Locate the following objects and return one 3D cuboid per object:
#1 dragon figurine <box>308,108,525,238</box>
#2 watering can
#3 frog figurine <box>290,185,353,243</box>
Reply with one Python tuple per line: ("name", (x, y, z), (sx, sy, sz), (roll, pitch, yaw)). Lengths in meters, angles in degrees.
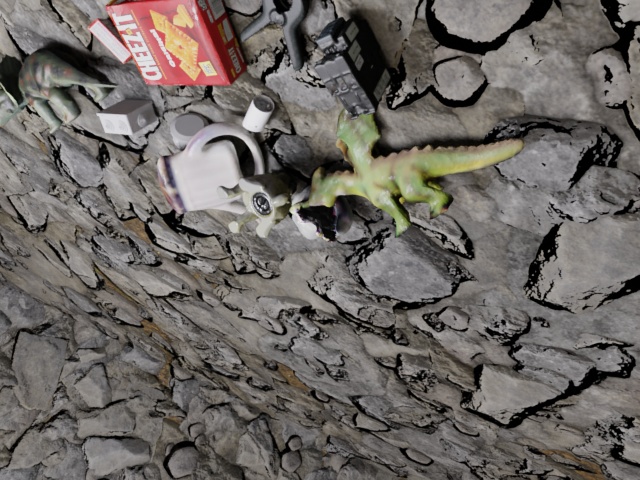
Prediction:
("dragon figurine", (0.125, -0.147, 0.920), (0.241, 0.125, 0.404), (46, 132, -9))
("watering can", (-0.226, -0.113, 1.137), (0.225, 0.106, 0.339), (-16, 143, -9))
("frog figurine", (0.003, -0.057, 1.127), (0.137, 0.123, 0.159), (18, 180, 1))
